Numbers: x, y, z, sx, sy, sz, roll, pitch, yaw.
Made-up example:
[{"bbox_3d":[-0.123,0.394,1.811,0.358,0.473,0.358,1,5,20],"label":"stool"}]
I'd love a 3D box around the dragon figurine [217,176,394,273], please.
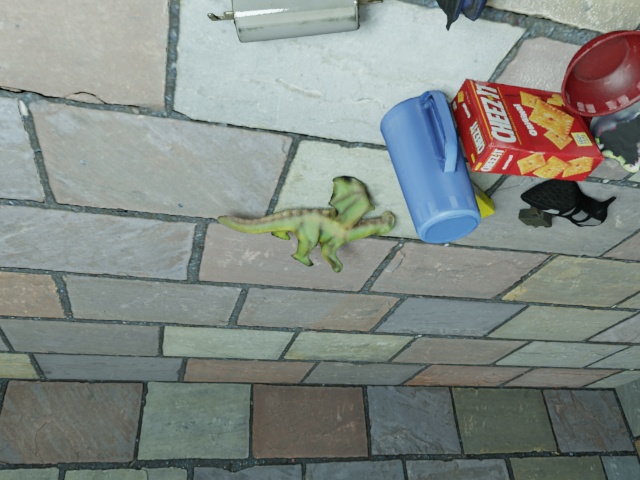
[{"bbox_3d":[0.004,-0.058,1.157,0.408,0.125,0.238,17,125,-33],"label":"dragon figurine"}]

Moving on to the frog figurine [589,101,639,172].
[{"bbox_3d":[0.569,-0.209,0.949,0.122,0.162,0.135,-2,117,42],"label":"frog figurine"}]
